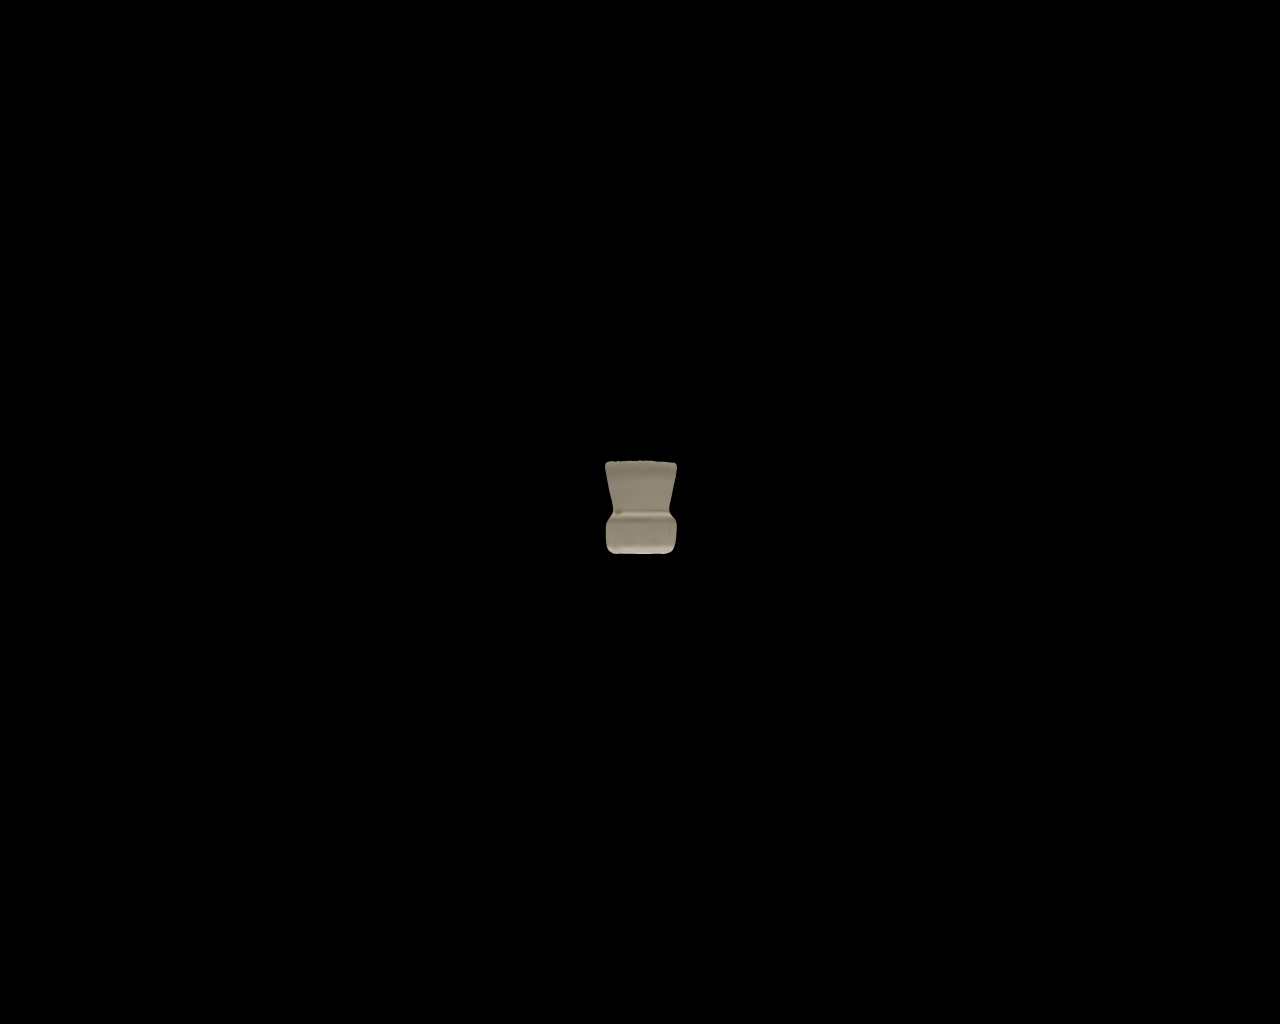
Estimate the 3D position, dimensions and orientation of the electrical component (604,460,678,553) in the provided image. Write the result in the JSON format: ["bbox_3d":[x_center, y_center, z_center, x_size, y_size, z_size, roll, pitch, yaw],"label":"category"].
[{"bbox_3d":[0.001,-0.003,0.650,0.045,0.055,0.045,0,-2,0],"label":"electrical component"}]
